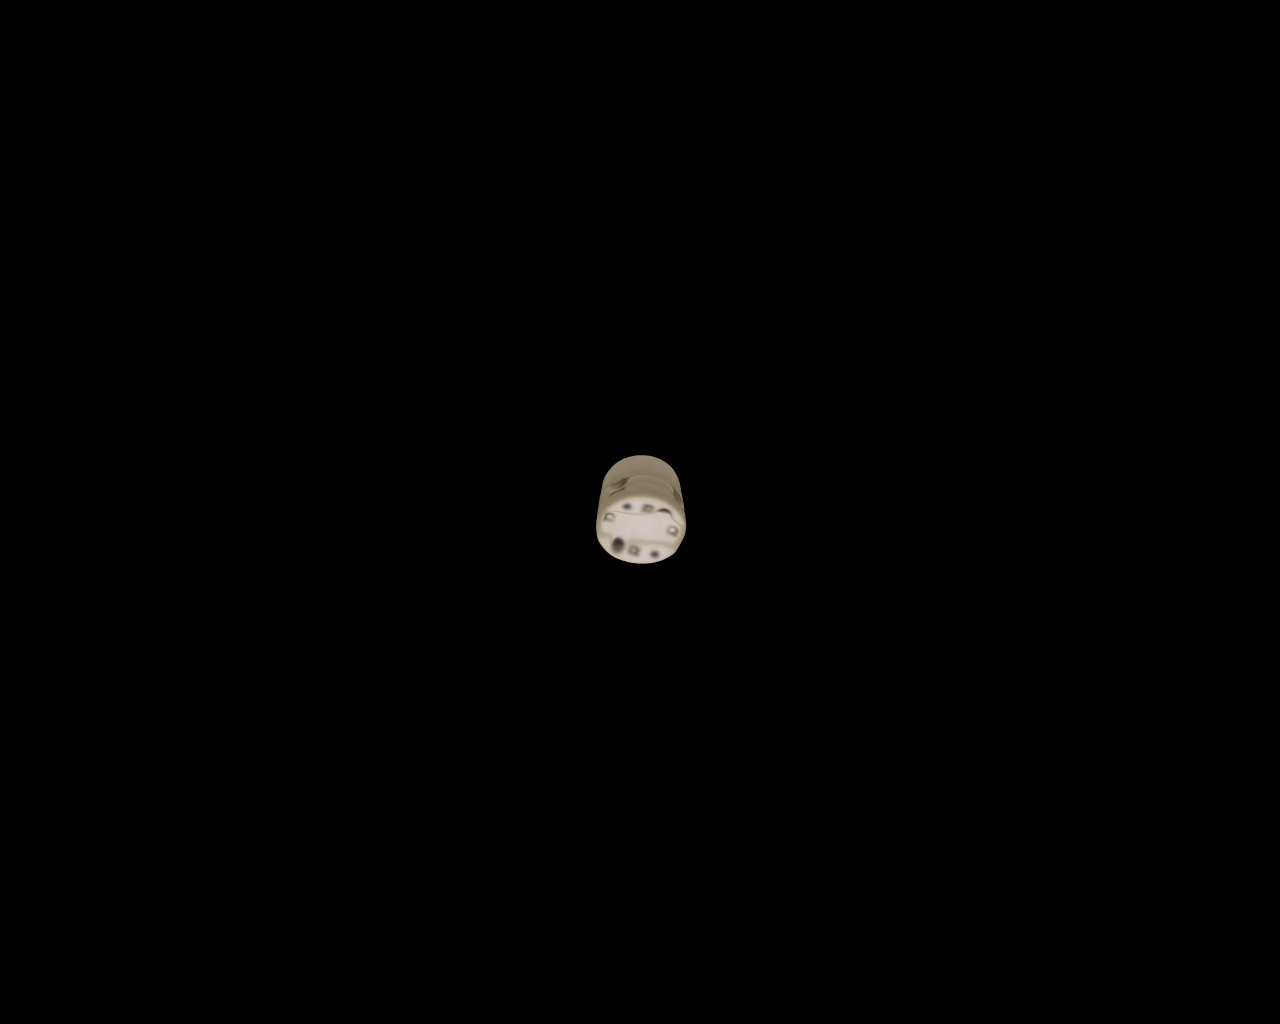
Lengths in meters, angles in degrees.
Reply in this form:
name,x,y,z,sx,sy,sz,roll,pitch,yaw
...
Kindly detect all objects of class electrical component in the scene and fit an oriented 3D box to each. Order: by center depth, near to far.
name,x,y,z,sx,sy,sz,roll,pitch,yaw
electrical component,0.001,-0.003,0.650,0.055,0.055,0.047,0,37,0
